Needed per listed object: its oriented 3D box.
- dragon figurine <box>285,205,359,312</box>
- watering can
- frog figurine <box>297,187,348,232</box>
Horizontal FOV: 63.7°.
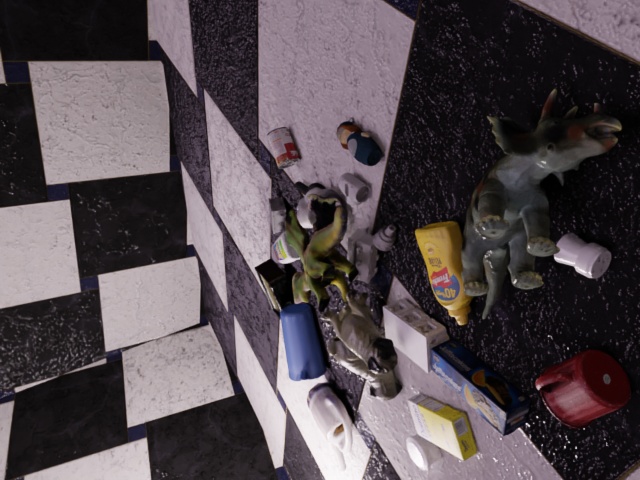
[{"bbox_3d":[-0.022,0.022,1.211,0.123,0.400,0.246,-23,47,-29],"label":"dragon figurine"},{"bbox_3d":[0.039,0.627,1.747,0.105,0.339,0.228,-17,44,-22],"label":"watering can"},{"bbox_3d":[0.004,-0.067,1.334,0.123,0.137,0.159,-34,6,-7],"label":"frog figurine"}]
